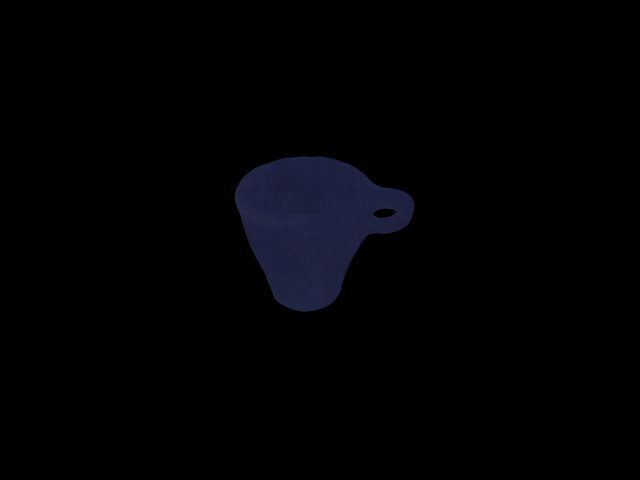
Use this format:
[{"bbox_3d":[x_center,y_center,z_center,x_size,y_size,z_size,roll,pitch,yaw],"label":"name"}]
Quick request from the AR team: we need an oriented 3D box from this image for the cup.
[{"bbox_3d":[0.004,0.001,0.400,0.117,0.095,0.091,2,36,2],"label":"cup"}]
